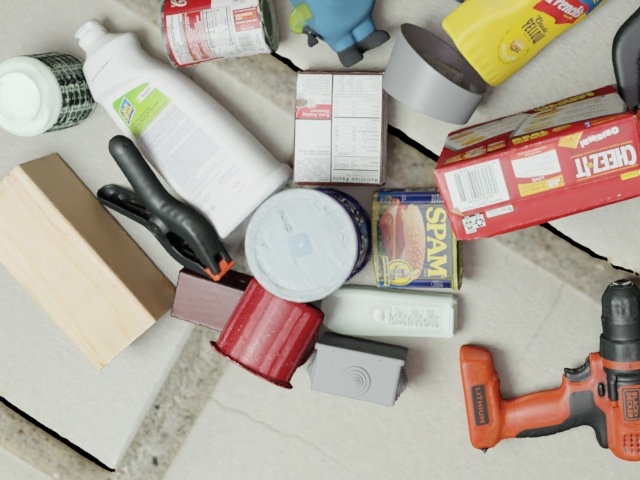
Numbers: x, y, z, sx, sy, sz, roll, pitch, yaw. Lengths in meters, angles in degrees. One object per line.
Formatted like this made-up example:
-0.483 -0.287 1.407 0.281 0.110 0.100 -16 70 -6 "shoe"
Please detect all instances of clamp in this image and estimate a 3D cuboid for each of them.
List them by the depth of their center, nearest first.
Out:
0.337 -0.199 0.972 0.164 0.036 0.210 15 102 9 "clamp"
-0.161 -0.021 1.078 0.039 0.120 0.171 -43 92 -25 "clamp"

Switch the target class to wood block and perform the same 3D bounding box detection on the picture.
-0.253 0.020 1.103 0.090 0.090 0.206 -40 93 16 "wood block"

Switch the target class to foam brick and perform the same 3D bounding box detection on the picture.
-0.107 0.060 1.103 0.078 0.053 0.051 16 104 7 "foam brick"

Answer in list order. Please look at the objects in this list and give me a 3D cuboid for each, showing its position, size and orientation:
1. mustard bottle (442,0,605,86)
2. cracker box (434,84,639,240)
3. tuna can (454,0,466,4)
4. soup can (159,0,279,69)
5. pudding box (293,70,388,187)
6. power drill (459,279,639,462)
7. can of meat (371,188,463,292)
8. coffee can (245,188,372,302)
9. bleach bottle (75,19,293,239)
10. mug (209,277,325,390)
0.209 -0.225 0.964 0.192 0.096 0.058 -37 53 15 "mustard bottle"
0.193 -0.071 0.936 0.164 0.213 0.072 -15 100 14 "cracker box"
0.144 -0.258 0.973 0.086 0.034 0.086 -10 137 -10 "tuna can"
-0.097 -0.208 1.036 0.102 0.068 0.068 -7 101 11 "soup can"
0.020 -0.109 1.046 0.090 0.039 0.113 2 98 8 "pudding box"
0.234 0.134 1.053 0.188 0.057 0.184 -5 101 12 "power drill"
0.096 -0.002 1.051 0.084 0.057 0.102 0 102 13 "can of meat"
-0.007 0.001 1.019 0.103 0.140 0.103 0 93 9 "coffee can"
-0.146 -0.124 1.066 0.103 0.068 0.251 -42 90 21 "bleach bottle"
-0.041 0.092 1.049 0.093 0.117 0.081 29 90 43 "mug"
